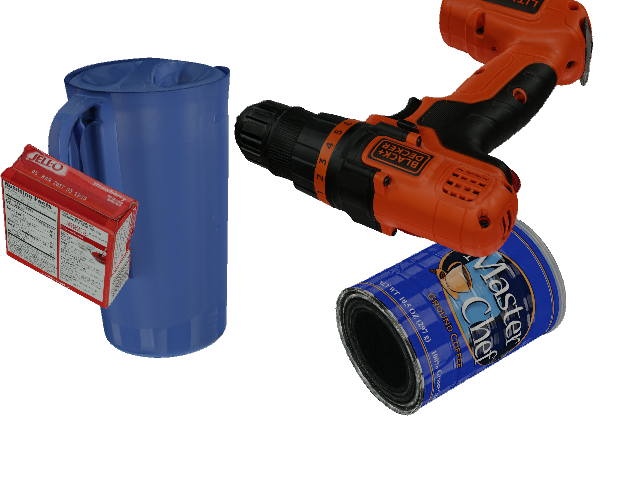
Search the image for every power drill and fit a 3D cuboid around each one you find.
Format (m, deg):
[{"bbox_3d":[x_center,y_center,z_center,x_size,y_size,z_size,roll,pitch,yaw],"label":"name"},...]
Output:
[{"bbox_3d":[0.064,-0.085,0.646,0.185,0.187,0.057,25,-30,27],"label":"power drill"}]

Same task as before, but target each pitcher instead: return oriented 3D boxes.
[{"bbox_3d":[-0.144,-0.025,0.895,0.149,0.243,0.145,-5,21,-12],"label":"pitcher"}]

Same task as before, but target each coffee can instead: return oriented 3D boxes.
[{"bbox_3d":[0.097,0.053,0.800,0.140,0.103,0.103,-26,11,-24],"label":"coffee can"}]

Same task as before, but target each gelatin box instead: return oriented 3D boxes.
[{"bbox_3d":[-0.148,-0.007,0.629,0.073,0.030,0.089,27,-35,5],"label":"gelatin box"}]

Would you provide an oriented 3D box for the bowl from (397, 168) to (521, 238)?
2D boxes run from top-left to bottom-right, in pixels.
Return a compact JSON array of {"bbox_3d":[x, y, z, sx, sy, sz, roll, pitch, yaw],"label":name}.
[{"bbox_3d":[0.114,-0.043,1.059,0.162,0.055,0.162,4,24,-2],"label":"bowl"}]
